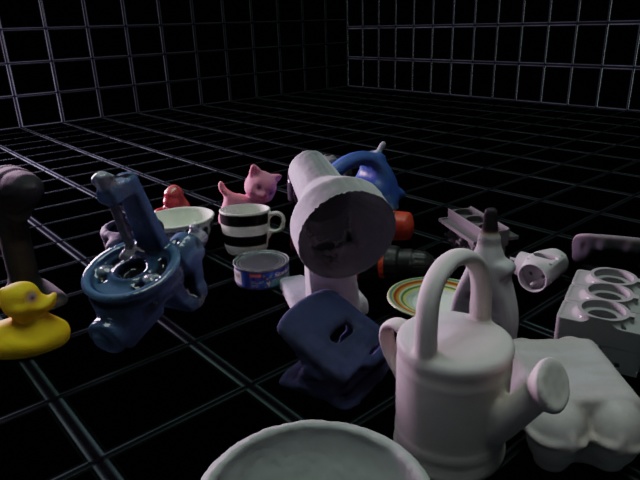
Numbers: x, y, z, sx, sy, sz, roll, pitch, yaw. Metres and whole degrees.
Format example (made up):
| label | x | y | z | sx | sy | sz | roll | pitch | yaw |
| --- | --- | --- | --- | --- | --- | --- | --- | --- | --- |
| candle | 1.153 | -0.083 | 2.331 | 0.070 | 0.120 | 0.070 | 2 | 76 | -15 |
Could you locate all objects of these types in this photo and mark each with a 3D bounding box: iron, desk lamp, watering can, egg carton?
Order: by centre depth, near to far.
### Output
| label | x | y | z | sx | sy | sz | roll | pitch | yaw |
| --- | --- | --- | --- | --- | --- | --- | --- | --- | --- |
| watering can | 0.121 | 0.101 | 0.488 | 0.172 | 0.194 | 0.101 | 9 | 23 | 25 |
| egg carton | 0.228 | 0.147 | 0.534 | 0.107 | 0.069 | 0.150 | -2 | 21 | 1 |
| desk lamp | 0.007 | 0.003 | 0.728 | 0.118 | 0.214 | 0.202 | -8 | 22 | -16 |
| iron | 0.053 | -0.101 | 1.098 | 0.118 | 0.141 | 0.259 | 17 | 28 | 40 |

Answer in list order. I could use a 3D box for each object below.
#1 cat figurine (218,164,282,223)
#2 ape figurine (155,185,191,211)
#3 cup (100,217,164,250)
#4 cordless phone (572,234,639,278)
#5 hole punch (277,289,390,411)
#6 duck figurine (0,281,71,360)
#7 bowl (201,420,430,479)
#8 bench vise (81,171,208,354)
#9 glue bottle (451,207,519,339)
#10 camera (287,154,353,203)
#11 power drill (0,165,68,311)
| label | x | y | z | sx | sy | sz | roll | pitch | yaw |
| --- | --- | --- | --- | --- | --- | --- | --- | --- | --- |
| cat figurine | -0.138 | -0.093 | 1.125 | 0.128 | 0.118 | 0.067 | -2 | 21 | -2 |
| ape figurine | -0.274 | -0.059 | 1.082 | 0.077 | 0.092 | 0.076 | 11 | 24 | 30 |
| cup | -0.281 | 0.025 | 0.860 | 0.091 | 0.095 | 0.118 | 1 | 21 | 8 |
| cordless phone | 0.434 | -0.020 | 0.793 | 0.147 | 0.185 | 0.094 | 6 | 22 | 21 |
| hole punch | 0.019 | 0.112 | 0.613 | 0.100 | 0.091 | 0.109 | 11 | 25 | 31 |
| duck figurine | -0.367 | 0.093 | 0.700 | 0.105 | 0.086 | 0.077 | -8 | 22 | -15 |
| bowl | -0.004 | 0.205 | 0.394 | 0.167 | 0.075 | 0.167 | -1 | 21 | 1 |
| bench vise | -0.227 | 0.006 | 0.729 | 0.121 | 0.220 | 0.207 | 1 | 21 | 7 |
| glue bottle | 0.191 | 0.046 | 0.656 | 0.077 | 0.173 | 0.037 | 14 | 26 | 36 |
| camera | -0.015 | -0.124 | 1.219 | 0.142 | 0.101 | 0.137 | 8 | 23 | 25 |
| power drill | -0.414 | -0.006 | 0.790 | 0.076 | 0.208 | 0.228 | -21 | 28 | -40 |
